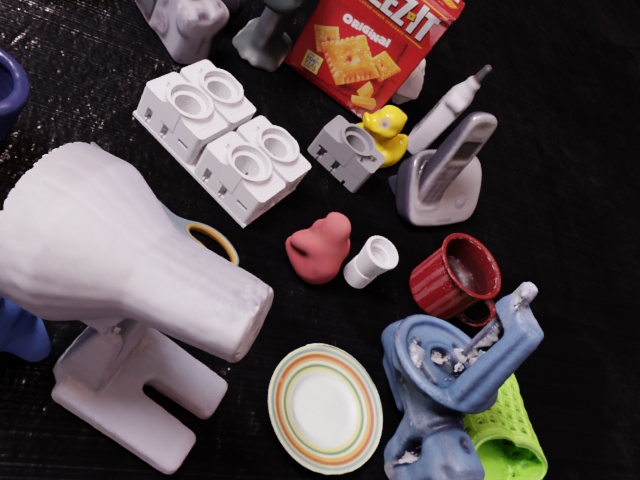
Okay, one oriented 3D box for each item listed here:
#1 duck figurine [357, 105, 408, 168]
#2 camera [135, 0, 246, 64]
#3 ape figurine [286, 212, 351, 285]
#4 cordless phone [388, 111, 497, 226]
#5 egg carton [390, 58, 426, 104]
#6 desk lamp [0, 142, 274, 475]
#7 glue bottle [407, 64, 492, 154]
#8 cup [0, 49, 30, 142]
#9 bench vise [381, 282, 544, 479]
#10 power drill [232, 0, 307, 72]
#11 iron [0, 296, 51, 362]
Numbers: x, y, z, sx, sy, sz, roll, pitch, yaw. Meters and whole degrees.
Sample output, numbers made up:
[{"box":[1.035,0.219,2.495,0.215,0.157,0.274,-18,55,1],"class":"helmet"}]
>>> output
[{"box":[0.091,-0.155,0.824,0.105,0.086,0.077,6,57,-31],"class":"duck figurine"},{"box":[-0.157,-0.324,0.762,0.137,0.100,0.143,-21,73,-42],"class":"camera"},{"box":[0.006,0.002,0.651,0.078,0.092,0.076,17,52,-24],"class":"ape figurine"},{"box":[0.195,-0.101,0.787,0.148,0.184,0.094,-8,65,-38],"class":"cordless phone"},{"box":[0.104,-0.293,0.941,0.150,0.069,0.107,28,48,-16],"class":"egg carton"},{"box":[-0.136,0.056,0.432,0.203,0.213,0.118,37,46,-7],"class":"desk lamp"},{"box":[0.197,-0.200,0.867,0.037,0.172,0.078,39,46,-4],"class":"glue bottle"},{"box":[-0.325,-0.126,0.513,0.118,0.094,0.092,44,46,0],"class":"cup"},{"box":[0.149,0.147,0.558,0.122,0.219,0.207,-3,62,-36],"class":"bench vise"},{"box":[-0.035,-0.345,0.785,0.076,0.208,0.230,33,47,-10],"class":"power drill"},{"box":[-0.302,-0.013,0.417,0.119,0.141,0.258,-29,78,-43],"class":"iron"}]
